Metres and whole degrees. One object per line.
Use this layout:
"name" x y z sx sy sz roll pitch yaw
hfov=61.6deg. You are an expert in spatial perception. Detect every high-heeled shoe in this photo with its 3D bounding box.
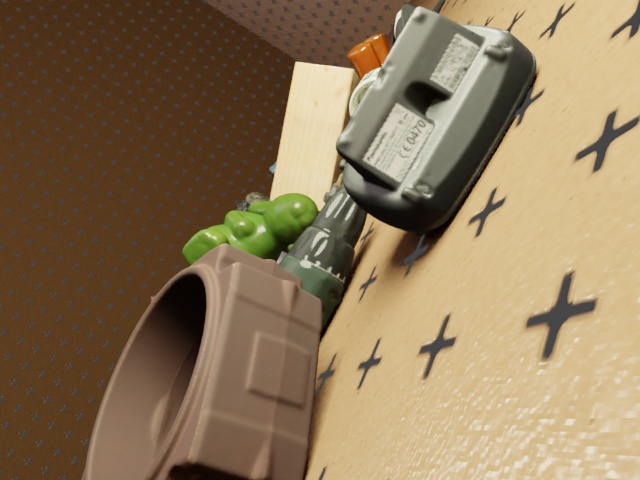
"high-heeled shoe" 0.124 -0.255 0.766 0.145 0.086 0.249 -57 2 44

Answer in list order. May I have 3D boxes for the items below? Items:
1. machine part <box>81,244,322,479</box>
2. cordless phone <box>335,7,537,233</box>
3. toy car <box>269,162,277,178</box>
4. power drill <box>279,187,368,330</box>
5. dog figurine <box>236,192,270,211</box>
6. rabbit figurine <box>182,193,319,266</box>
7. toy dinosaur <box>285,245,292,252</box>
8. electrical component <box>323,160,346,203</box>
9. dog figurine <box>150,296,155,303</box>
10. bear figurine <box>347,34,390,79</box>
"machine part" -0.094 0.118 0.402 0.201 0.087 0.201 -34 38 44
"cordless phone" 0.078 -0.078 0.419 0.146 0.089 0.184 -60 -4 0
"toy car" -0.023 -0.137 1.156 0.109 0.162 0.102 -109 7 -72
"power drill" -0.042 0.058 0.563 0.207 0.086 0.232 -5 57 60
"dog figurine" -0.144 -0.037 1.237 0.172 0.121 0.190 -86 18 -62
"rabbit figurine" -0.071 0.001 0.723 0.170 0.121 0.159 -32 8 9
"toy dinosaur" -0.053 -0.031 0.973 0.471 0.105 0.198 -66 12 -18
"electrical component" 0.035 -0.075 0.756 0.078 0.045 0.102 -48 13 52
"dog figurine" -0.211 0.141 0.777 0.219 0.108 0.191 126 168 -67
"bear figurine" 0.038 -0.249 0.925 0.196 0.131 0.120 -14 22 32
